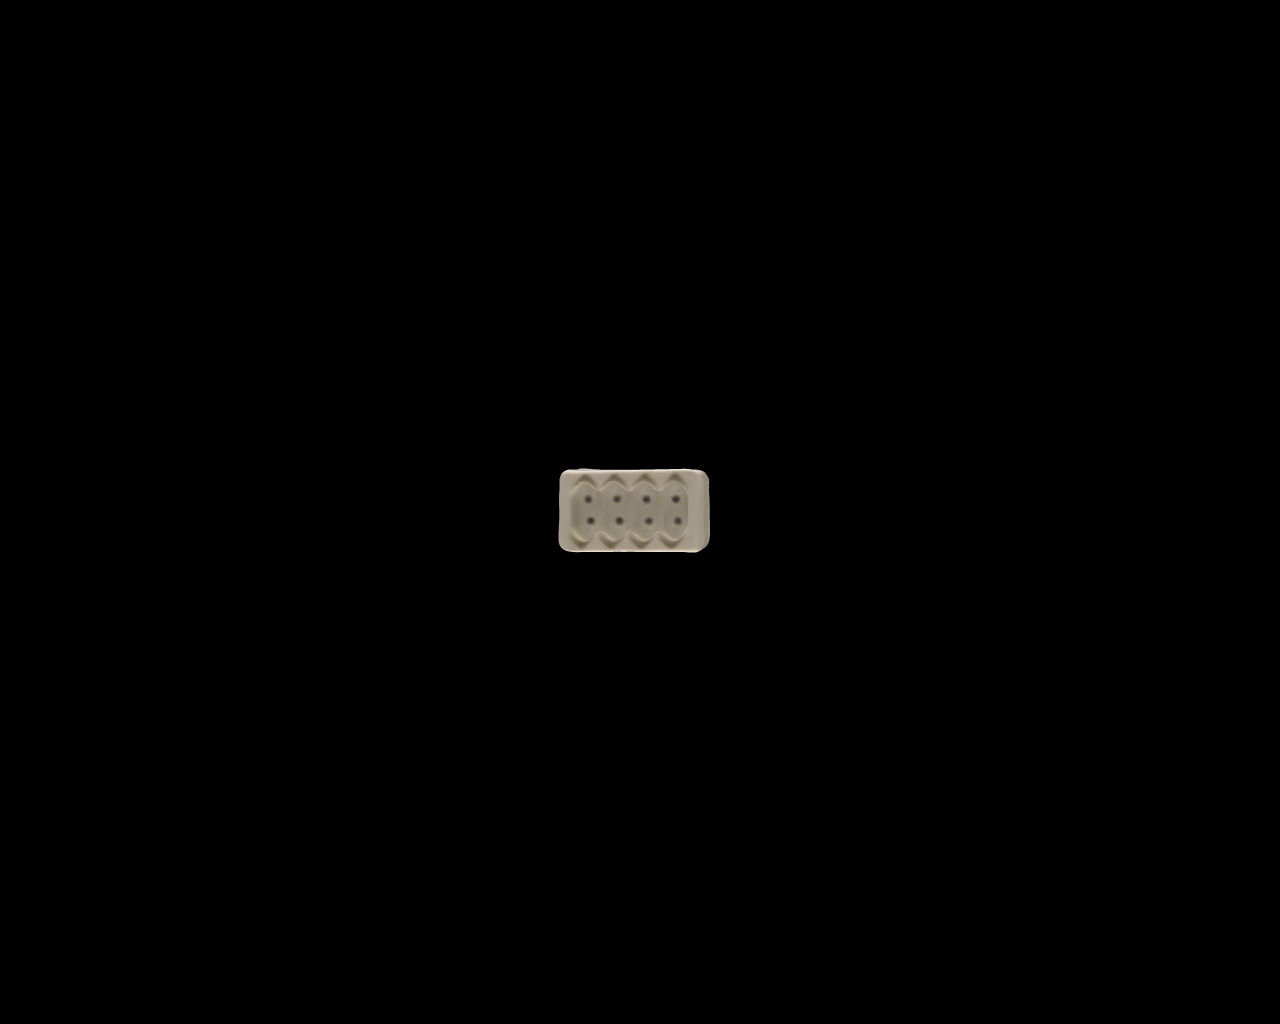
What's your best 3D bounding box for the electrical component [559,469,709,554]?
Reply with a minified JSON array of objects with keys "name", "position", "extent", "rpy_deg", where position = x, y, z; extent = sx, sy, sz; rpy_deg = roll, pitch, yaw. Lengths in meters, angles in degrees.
[{"name":"electrical component","position":[0.001,-0.003,0.650],"extent":[0.083,0.047,0.076],"rpy_deg":[1,4,11]}]
